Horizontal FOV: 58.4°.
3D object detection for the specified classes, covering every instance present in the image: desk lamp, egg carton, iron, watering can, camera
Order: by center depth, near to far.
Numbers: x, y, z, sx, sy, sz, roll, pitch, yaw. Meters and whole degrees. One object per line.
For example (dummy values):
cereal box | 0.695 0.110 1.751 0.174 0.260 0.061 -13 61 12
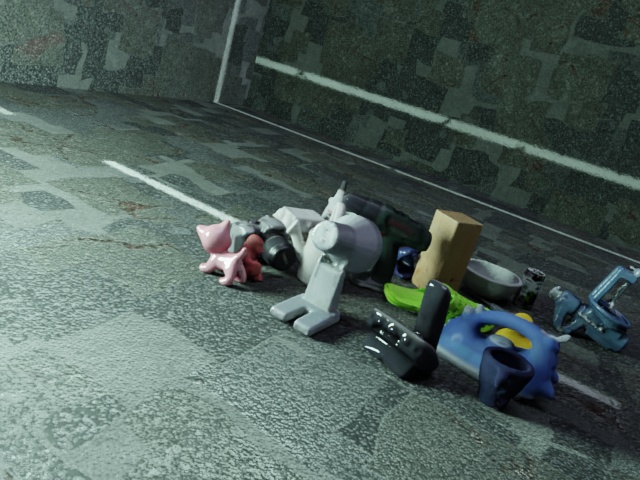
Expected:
iron | 0.343 0.197 1.108 0.257 0.141 0.119 24 19 21
desk lamp | 0.022 0.056 1.125 0.117 0.213 0.204 25 20 24
watering can | 0.012 0.005 1.296 0.173 0.194 0.100 9 19 -23
camera | -0.122 0.006 1.325 0.144 0.101 0.136 4 22 -33
egg carton | -0.052 -0.043 1.584 0.151 0.069 0.107 6 21 -31

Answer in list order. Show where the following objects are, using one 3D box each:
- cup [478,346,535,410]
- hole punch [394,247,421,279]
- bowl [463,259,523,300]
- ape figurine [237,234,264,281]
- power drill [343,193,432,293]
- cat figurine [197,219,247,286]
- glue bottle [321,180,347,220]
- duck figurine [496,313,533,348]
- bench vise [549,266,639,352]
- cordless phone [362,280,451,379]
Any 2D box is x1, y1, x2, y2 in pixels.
cup | 0.312 0.251 0.996 0.091 0.095 0.118 23 19 20
hole punch | 0.218 0.045 1.531 0.100 0.091 0.109 29 22 33
bowl | 0.456 0.117 1.555 0.167 0.075 0.167 15 18 -5
ape figurine | -0.148 0.033 1.238 0.076 0.092 0.078 17 18 1
power drill | 0.141 0.012 1.367 0.229 0.208 0.075 15 18 -4
cat figurine | -0.202 0.018 1.193 0.127 0.118 0.067 26 20 28
glue bottle | 0.047 -0.089 1.640 0.077 0.173 0.037 30 22 35
duck figurine | 0.441 0.205 1.262 0.078 0.086 0.104 6 21 -31
bench vise | 0.692 0.152 1.426 0.207 0.220 0.121 17 18 1
cordless phone | 0.165 0.142 1.042 0.147 0.185 0.094 31 23 37
